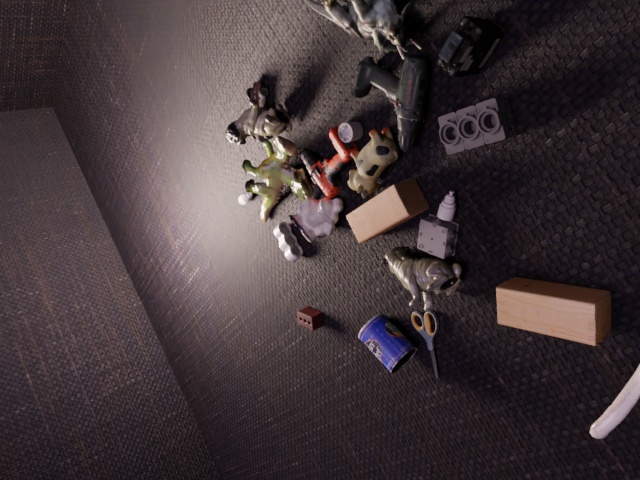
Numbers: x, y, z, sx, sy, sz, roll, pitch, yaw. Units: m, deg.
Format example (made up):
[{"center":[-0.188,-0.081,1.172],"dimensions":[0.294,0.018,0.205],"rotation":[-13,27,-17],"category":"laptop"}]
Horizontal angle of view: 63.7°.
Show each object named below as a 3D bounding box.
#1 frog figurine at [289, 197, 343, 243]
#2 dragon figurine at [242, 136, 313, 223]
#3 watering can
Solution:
[{"center":[0.005,-0.080,1.591],"dimensions":[0.158,0.121,0.140],"rotation":[-39,60,10],"category":"frog figurine"},{"center":[-0.125,-0.178,1.691],"dimensions":[0.245,0.124,0.400],"rotation":[29,141,32],"category":"dragon figurine"},{"center":[0.607,0.210,0.898],"dimensions":[0.104,0.228,0.340],"rotation":[39,134,9],"category":"watering can"}]
